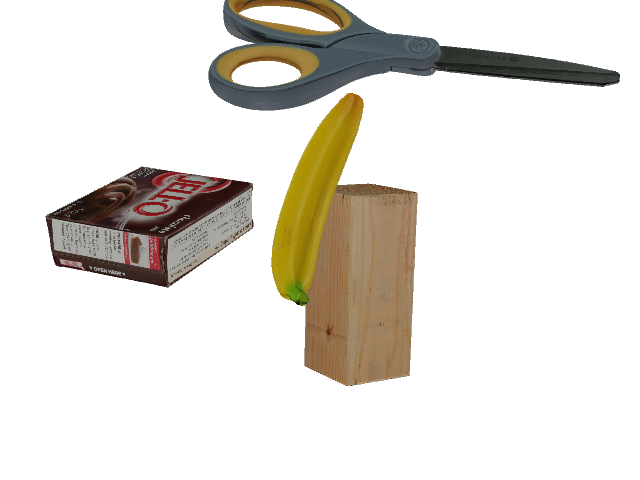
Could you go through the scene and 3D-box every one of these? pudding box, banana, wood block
[{"bbox_3d":[-0.108,-0.012,0.697,0.090,0.039,0.113,8,26,23],"label":"pudding box"},{"bbox_3d":[-0.004,-0.028,0.875,0.037,0.197,0.070,29,-29,-30],"label":"banana"},{"bbox_3d":[0.043,0.045,1.184,0.090,0.206,0.091,-5,12,-34],"label":"wood block"}]

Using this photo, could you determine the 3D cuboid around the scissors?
[{"bbox_3d":[0.033,-0.081,0.517,0.202,0.016,0.096,21,52,20],"label":"scissors"}]
